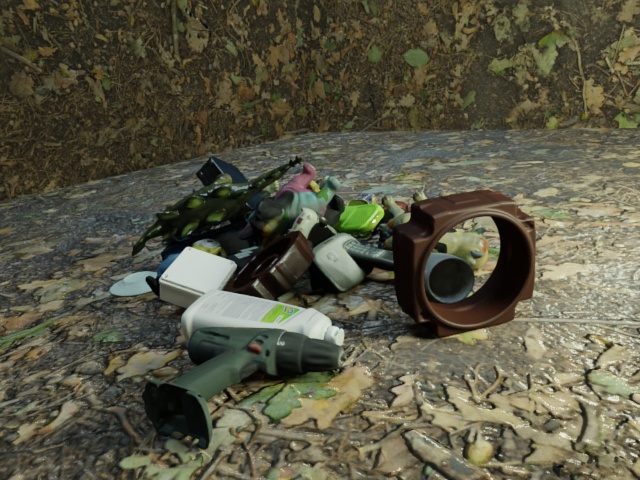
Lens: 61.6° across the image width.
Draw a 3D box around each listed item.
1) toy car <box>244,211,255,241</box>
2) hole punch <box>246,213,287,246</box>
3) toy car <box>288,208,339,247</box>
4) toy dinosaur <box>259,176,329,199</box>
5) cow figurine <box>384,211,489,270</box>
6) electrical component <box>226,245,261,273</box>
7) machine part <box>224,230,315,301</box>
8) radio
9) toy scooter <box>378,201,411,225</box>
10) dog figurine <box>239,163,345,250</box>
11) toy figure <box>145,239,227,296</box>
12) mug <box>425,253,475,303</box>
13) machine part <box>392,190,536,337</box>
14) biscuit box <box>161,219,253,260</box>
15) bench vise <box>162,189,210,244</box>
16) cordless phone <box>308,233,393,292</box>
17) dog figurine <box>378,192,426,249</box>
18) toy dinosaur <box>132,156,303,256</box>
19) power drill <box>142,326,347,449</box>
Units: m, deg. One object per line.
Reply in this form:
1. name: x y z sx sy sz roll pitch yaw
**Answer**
1. toy car: -0.111 -0.028 1.311 0.161 0.109 0.103 -25 54 -36
2. hole punch: -0.086 -0.033 1.219 0.142 0.116 0.092 -1 -21 -26
3. toy car: -0.002 -0.003 1.090 0.056 0.073 0.201 29 -5 27
4. toy dinosaur: -0.138 -0.094 1.525 0.405 0.131 0.192 -4 16 29
5. cow figurine: 0.233 0.001 1.028 0.195 0.085 0.127 22 -21 -7
6. electrical component: -0.128 0.055 1.122 0.115 0.058 0.134 -12 17 -24
7. machine part: -0.089 0.058 0.968 0.179 0.056 0.179 -37 16 13
8. radio: -0.220 -0.114 1.407 0.230 0.073 0.131 49 14 27
9. toy scooter: 0.230 -0.067 1.347 0.184 0.075 0.135 -3 18 2
10. dog figurine: -0.060 -0.046 1.124 0.109 0.191 0.219 38 72 27
11. toy figure: -0.273 0.061 1.123 0.082 0.089 0.180 25 40 25
12. mug: 0.201 0.059 0.943 0.110 0.080 0.107 4 8 -4
13. machine part: 0.218 0.034 0.808 0.201 0.201 0.087 -10 21 -12
14. biscuit box: -0.257 0.017 1.224 0.203 0.059 0.063 -18 17 5
15. bench vise: -0.317 -0.063 1.438 0.224 0.128 0.241 -21 4 -19
16. cordless phone: 0.082 0.053 1.011 0.184 0.088 0.146 10 23 33
17. dog figurine: 0.206 -0.007 1.160 0.172 0.121 0.191 -7 32 5
18. toy dinosaur: -0.240 -0.077 1.208 0.471 0.105 0.198 -30 11 9
19. power drill: -0.107 0.173 0.698 0.232 0.085 0.207 4 25 30
